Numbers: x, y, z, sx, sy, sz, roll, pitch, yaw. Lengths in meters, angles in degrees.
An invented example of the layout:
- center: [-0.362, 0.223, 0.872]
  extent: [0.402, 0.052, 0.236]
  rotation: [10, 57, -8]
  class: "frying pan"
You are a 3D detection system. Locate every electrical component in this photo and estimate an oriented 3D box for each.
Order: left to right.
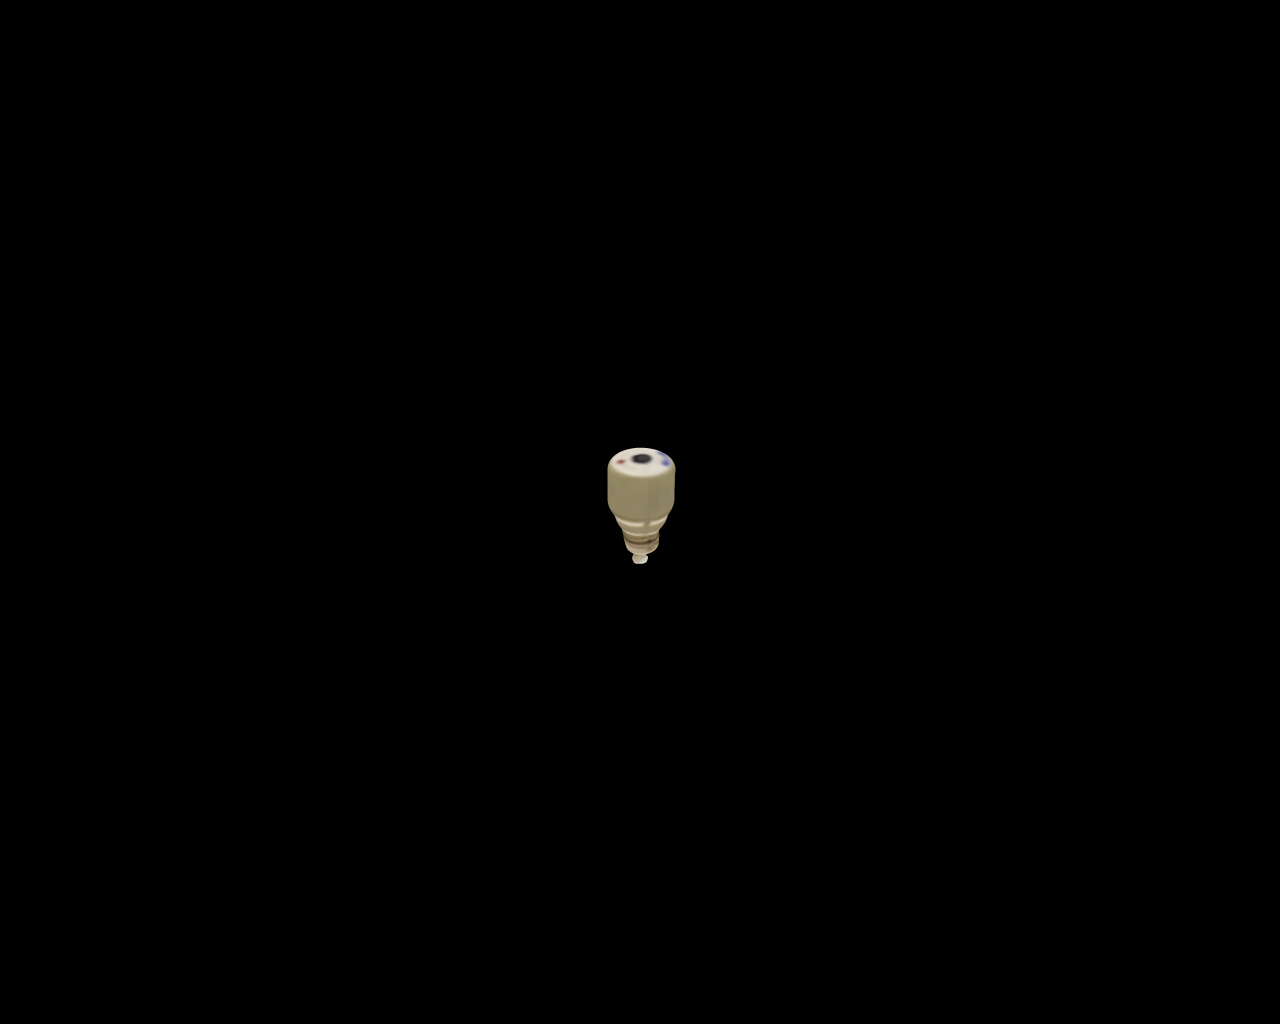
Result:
- center: [0.001, -0.003, 0.650]
  extent: [0.040, 0.078, 0.040]
  rotation: [0, 31, 0]
  class: "electrical component"
